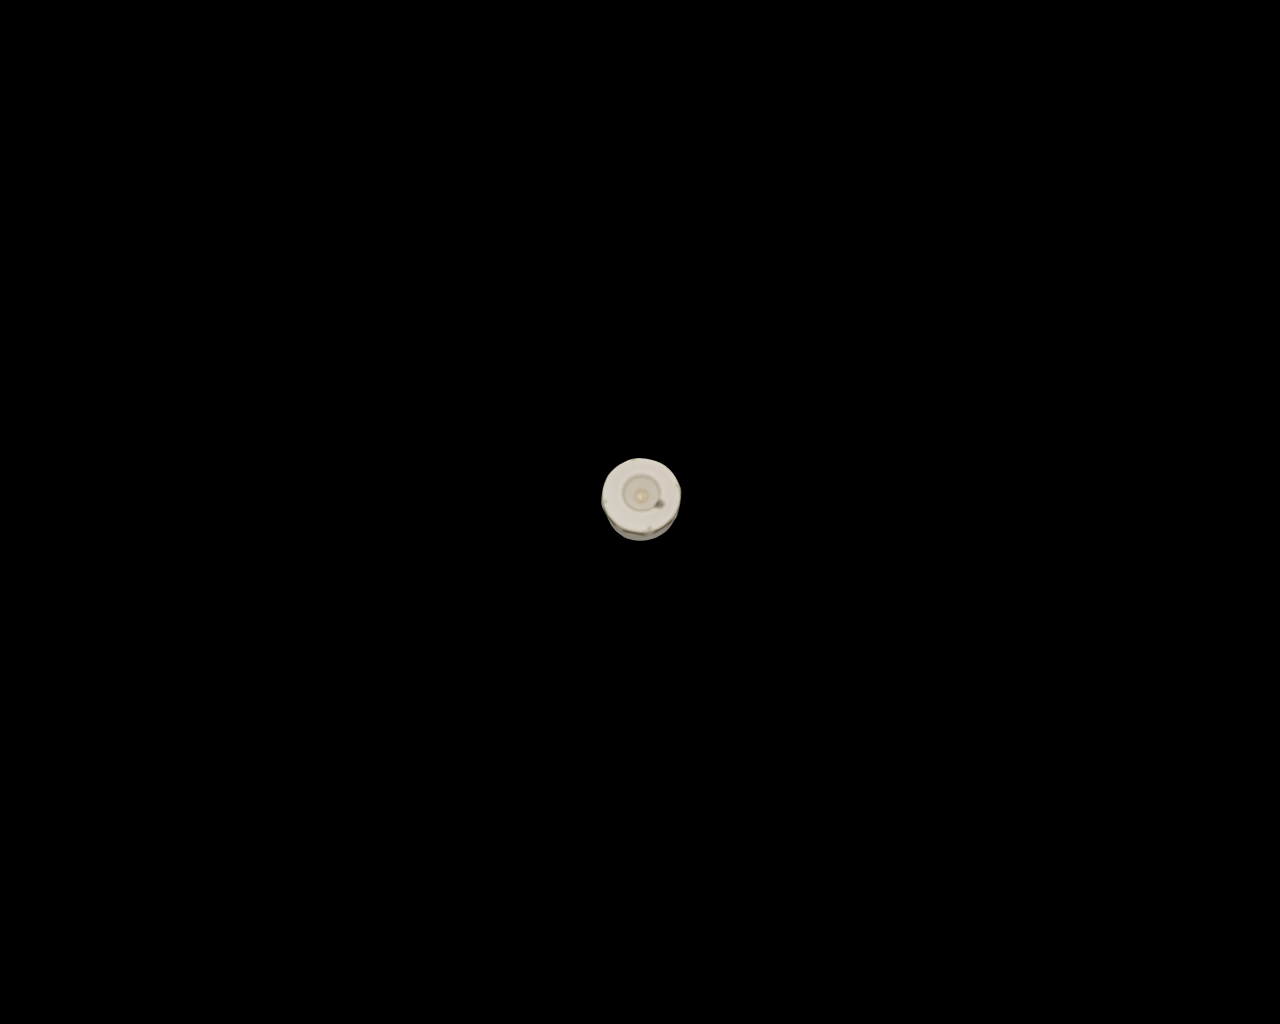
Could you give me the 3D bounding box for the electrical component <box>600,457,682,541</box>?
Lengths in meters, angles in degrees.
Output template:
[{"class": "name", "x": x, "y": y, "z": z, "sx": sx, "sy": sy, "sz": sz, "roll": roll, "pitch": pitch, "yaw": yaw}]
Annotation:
[{"class": "electrical component", "x": 0.001, "y": -0.003, "z": 0.650, "sx": 0.048, "sy": 0.048, "sz": 0.062, "roll": 0, "pitch": -17, "yaw": 0}]
